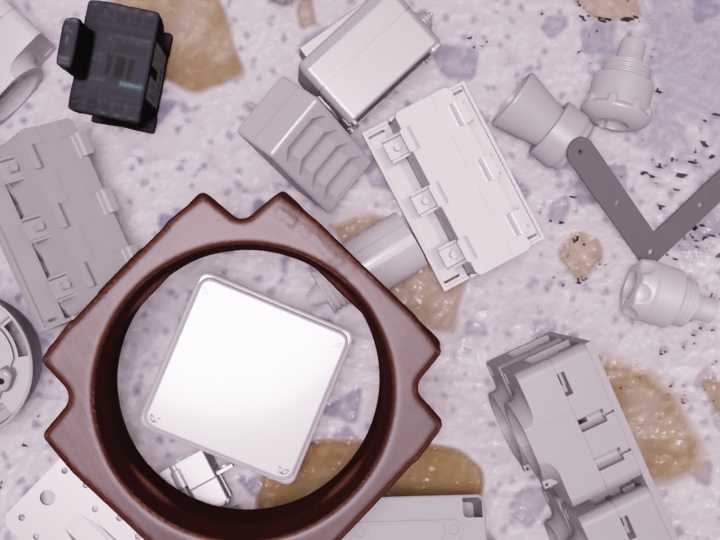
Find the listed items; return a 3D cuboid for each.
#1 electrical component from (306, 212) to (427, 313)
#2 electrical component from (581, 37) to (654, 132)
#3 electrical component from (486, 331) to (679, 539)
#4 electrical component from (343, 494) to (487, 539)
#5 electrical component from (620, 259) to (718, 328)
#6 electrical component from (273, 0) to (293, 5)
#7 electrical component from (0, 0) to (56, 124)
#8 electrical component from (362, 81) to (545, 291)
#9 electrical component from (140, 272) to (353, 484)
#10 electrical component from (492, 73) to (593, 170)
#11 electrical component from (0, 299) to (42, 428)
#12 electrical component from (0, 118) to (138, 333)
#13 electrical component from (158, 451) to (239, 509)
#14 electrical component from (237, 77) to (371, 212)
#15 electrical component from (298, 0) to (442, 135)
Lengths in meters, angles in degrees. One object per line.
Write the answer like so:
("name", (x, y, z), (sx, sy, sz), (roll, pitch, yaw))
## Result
("electrical component", (0.000, 0.000, 0.729), (0.081, 0.043, 0.043), (-31, 92, -3))
("electrical component", (0.182, -0.129, 0.743), (0.048, 0.048, 0.062), (16, 82, -4))
("electrical component", (0.148, 0.140, 0.708), (0.060, 0.105, 0.186), (-24, 91, -4))
("electrical component", (0.029, 0.205, 0.711), (0.109, 0.056, 0.108), (-1, 73, -4))
("electrical component", (0.215, 0.020, 0.744), (0.062, 0.043, 0.043), (17, 89, -5))
("electrical component", (-0.038, -0.210, 0.728), (0.062, 0.048, 0.048), (-21, 91, -10))
("electrical component", (-0.250, -0.132, 0.709), (0.056, 0.050, 0.089), (43, 87, -2))
("electrical component", (0.065, -0.057, 0.724), (0.079, 0.063, 0.121), (-28, 92, -4))
("electrical component", (-0.075, 0.070, 0.718), (0.109, 0.056, 0.108), (23, 88, -4))
("electrical component", (0.125, -0.101, 0.737), (0.055, 0.045, 0.045), (37, 88, -4))
("electrical component", (-0.258, 0.060, 0.701), (0.099, 0.064, 0.099), (0, 90, -4))
("electrical component", (-0.193, -0.031, 0.700), (0.079, 0.063, 0.121), (-25, 92, -44))
("electrical component", (-0.110, 0.155, 0.721), (0.066, 0.048, 0.055), (-28, 84, -4))
("electrical component", (-0.047, -0.090, 0.716), (0.076, 0.083, 0.047), (38, 87, 35))
("electrical component", (0.007, -0.146, 0.721), (0.096, 0.062, 0.061), (-43, 93, -3))
